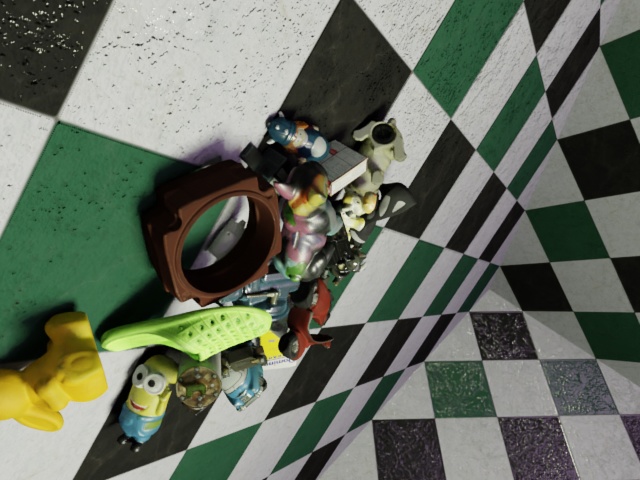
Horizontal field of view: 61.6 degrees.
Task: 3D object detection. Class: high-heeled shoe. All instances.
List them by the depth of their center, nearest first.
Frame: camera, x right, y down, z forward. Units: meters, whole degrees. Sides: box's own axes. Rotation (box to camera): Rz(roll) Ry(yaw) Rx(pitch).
[{"bbox_3d":[0.156,-0.045,1.321,0.086,0.145,0.248,-34,146,-35],"label":"high-heeled shoe"}]

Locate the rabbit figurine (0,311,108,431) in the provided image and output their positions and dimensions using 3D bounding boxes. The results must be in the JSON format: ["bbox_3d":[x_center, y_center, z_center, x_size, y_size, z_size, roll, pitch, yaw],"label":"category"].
[{"bbox_3d":[-0.396,0.196,0.753,0.173,0.122,0.162,-18,148,-31],"label":"rabbit figurine"}]

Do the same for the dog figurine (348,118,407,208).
[{"bbox_3d":[0.118,-0.163,1.194,0.172,0.121,0.190,-46,168,-9],"label":"dog figurine"}]

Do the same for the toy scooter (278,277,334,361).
[{"bbox_3d":[-0.013,0.170,1.144,0.135,0.075,0.184,25,78,-42],"label":"toy scooter"}]

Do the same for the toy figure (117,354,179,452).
[{"bbox_3d":[-0.322,0.298,1.002,0.089,0.082,0.180,-96,-155,-75],"label":"toy figure"}]

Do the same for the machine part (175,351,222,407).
[{"bbox_3d":[-0.219,0.232,0.981,0.079,0.079,0.243,-55,-167,2],"label":"machine part"}]

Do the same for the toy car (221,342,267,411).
[{"bbox_3d":[-0.186,0.283,1.164,0.109,0.162,0.102,-41,126,12],"label":"toy car"}]

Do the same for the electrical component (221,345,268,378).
[{"bbox_3d":[-0.157,0.246,1.078,0.102,0.045,0.078,-14,150,-11],"label":"electrical component"}]

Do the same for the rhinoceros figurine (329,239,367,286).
[{"bbox_3d":[0.058,0.049,1.260,0.112,0.073,0.190,-36,-174,1],"label":"rhinoceros figurine"}]

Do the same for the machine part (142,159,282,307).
[{"bbox_3d":[-0.161,-0.008,0.845,0.201,0.087,0.201,-27,132,-30],"label":"machine part"}]

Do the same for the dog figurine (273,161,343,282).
[{"bbox_3d":[-0.032,-0.032,0.951,0.219,0.109,0.191,66,43,-72],"label":"dog figurine"}]

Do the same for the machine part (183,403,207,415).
[{"bbox_3d":[-0.262,0.330,1.163,0.039,0.084,0.138,-65,177,-45],"label":"machine part"}]

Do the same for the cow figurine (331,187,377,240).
[{"bbox_3d":[0.052,-0.062,1.155,0.167,0.098,0.068,130,-24,-52],"label":"cow figurine"}]

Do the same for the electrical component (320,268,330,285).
[{"bbox_3d":[-0.005,0.115,1.385,0.063,0.021,0.094,-27,144,-44],"label":"electrical component"}]

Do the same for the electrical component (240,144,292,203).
[{"bbox_3d":[-0.089,-0.120,0.929,0.075,0.048,0.119,-51,156,-8],"label":"electrical component"}]

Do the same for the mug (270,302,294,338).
[{"bbox_3d":[-0.095,0.175,1.204,0.109,0.107,0.080,-8,121,-52],"label":"mug"}]

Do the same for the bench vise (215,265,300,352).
[{"bbox_3d":[-0.148,0.137,1.064,0.223,0.129,0.240,-15,130,-49],"label":"bench vise"}]

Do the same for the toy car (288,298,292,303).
[{"bbox_3d":[-0.053,0.139,1.296,0.073,0.056,0.201,-30,145,-28],"label":"toy car"}]

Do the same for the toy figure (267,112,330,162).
[{"bbox_3d":[-0.035,-0.178,0.943,0.154,0.058,0.064,11,74,-61],"label":"toy figure"}]

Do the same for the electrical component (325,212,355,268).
[{"bbox_3d":[-0.002,-0.003,1.119,0.115,0.134,0.058,-19,-179,36],"label":"electrical component"}]
